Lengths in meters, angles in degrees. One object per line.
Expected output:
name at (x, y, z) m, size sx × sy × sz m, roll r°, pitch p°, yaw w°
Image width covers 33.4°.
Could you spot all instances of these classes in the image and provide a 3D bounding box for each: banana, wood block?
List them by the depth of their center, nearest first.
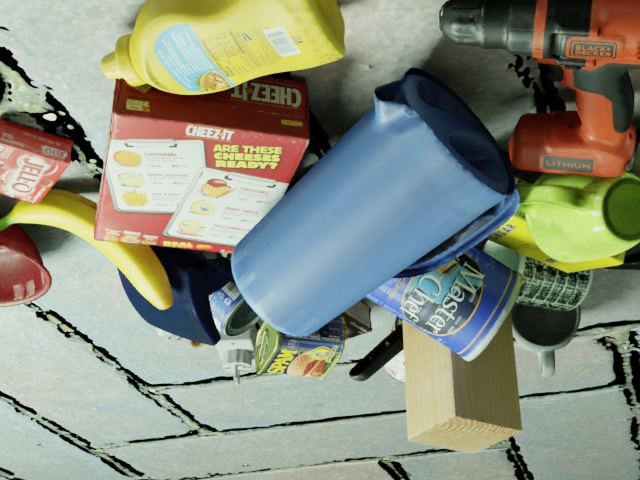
banana at (-0.224, -0.002, 1.061) m, size 0.198 × 0.037 × 0.070 m, roll 26°, pitch 117°, yaw 7°
wood block at (0.150, 0.116, 1.164) m, size 0.090 × 0.206 × 0.090 m, roll 15°, pitch 148°, yaw -26°

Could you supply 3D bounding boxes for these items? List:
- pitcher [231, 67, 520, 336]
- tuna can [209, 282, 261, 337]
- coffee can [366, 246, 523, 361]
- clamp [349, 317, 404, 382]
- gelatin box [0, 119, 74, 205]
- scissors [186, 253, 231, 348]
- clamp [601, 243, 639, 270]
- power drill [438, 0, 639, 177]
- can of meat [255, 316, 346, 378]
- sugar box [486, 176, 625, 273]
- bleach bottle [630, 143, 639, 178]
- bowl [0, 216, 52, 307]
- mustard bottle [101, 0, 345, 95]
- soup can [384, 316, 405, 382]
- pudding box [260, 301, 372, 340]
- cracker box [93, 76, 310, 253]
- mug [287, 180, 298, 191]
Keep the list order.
pitcher at (0.046, -0.018, 0.927) m, size 0.243 × 0.149 × 0.144 m, roll -41°, pitch 175°, yaw 26°
tuna can at (-0.088, 0.068, 1.203) m, size 0.086 × 0.034 × 0.086 m, roll -39°, pitch 157°, yaw -21°
coffee can at (0.115, 0.041, 1.063) m, size 0.140 × 0.102 × 0.103 m, roll 32°, pitch 147°, yaw -1°
clamp at (0.101, 0.105, 1.247) m, size 0.171 × 0.120 × 0.039 m, roll 4°, pitch -168°, yaw -27°
gelatin box at (-0.282, -0.072, 1.000) m, size 0.073 × 0.030 × 0.089 m, roll 17°, pitch 147°, yaw -29°
scissors at (-0.100, 0.058, 1.245) m, size 0.096 × 0.016 × 0.202 m, roll -11°, pitch 145°, yaw -40°
clamp at (0.404, 0.001, 1.134) m, size 0.210 × 0.036 × 0.164 m, roll -16°, pitch 147°, yaw 30°
power drill at (0.190, -0.127, 0.858) m, size 0.184 × 0.057 × 0.187 m, roll 7°, pitch 152°, yaw 14°
can of meat at (-0.023, 0.121, 1.249) m, size 0.083 × 0.057 × 0.102 m, roll 8°, pitch 149°, yaw -15°
sugar box at (0.203, -0.018, 1.043) m, size 0.176 × 0.048 × 0.093 m, roll 19°, pitch 165°, yaw -20°
bleach bottle at (0.319, -0.072, 0.953) m, size 0.102 × 0.068 × 0.251 m, roll -28°, pitch 157°, yaw -16°
bowl at (-0.363, 0.014, 1.128) m, size 0.162 × 0.055 × 0.162 m, roll 0°, pitch 151°, yaw 0°
mustard bottle at (-0.083, -0.156, 0.821) m, size 0.192 × 0.058 × 0.096 m, roll -12°, pitch 148°, yaw 20°
soup can at (0.118, 0.131, 1.335) m, size 0.068 × 0.068 × 0.102 m, roll 3°, pitch 151°, yaw -6°
pudding box at (-0.005, 0.087, 1.283) m, size 0.090 × 0.039 × 0.113 m, roll -21°, pitch 144°, yaw 33°
cracker box at (-0.113, -0.069, 0.967) m, size 0.164 × 0.072 × 0.214 m, roll 6°, pitch 150°, yaw -13°
mug at (-0.007, 0.001, 1.056) m, size 0.081 × 0.117 × 0.093 m, roll 21°, pitch 166°, yaw -25°
